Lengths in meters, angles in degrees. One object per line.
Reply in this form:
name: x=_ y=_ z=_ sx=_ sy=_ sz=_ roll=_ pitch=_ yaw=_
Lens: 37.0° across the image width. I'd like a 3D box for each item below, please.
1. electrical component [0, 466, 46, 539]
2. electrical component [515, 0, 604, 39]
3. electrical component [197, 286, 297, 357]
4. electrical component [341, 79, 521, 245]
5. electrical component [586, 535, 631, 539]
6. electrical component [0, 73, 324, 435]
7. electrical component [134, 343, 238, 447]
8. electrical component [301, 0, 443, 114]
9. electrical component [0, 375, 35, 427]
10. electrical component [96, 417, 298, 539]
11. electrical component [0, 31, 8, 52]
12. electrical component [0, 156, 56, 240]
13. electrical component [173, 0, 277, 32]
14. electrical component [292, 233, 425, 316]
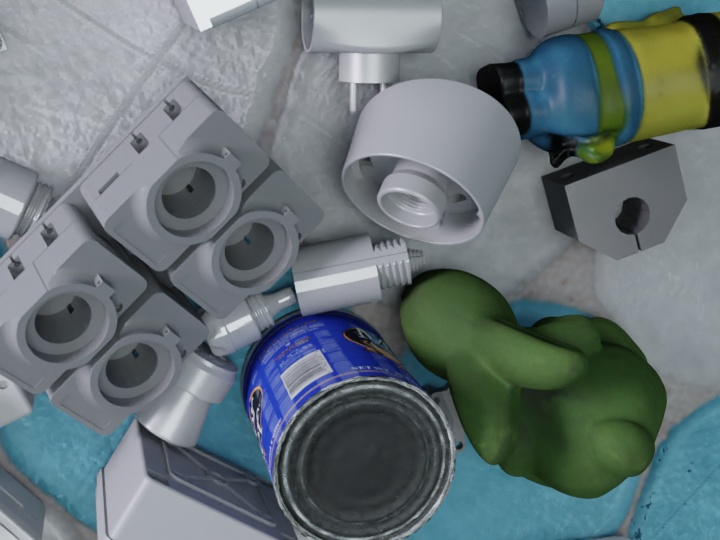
electrical component: x=-0.246 y=0.168 z=0.649 sx=0.096 sy=0.061 sz=0.061 roll=-42 pitch=109 yaw=-1
electrical component: x=0.092 y=-0.205 z=0.640 sx=0.074 sy=0.052 sz=0.138 roll=-20 pitch=107 yaw=-8
electrical component: x=-0.069 y=0.028 z=0.670 sx=0.061 sy=0.035 sz=0.035 roll=-25 pitch=108 yaw=-9
electrical component: x=0.040 y=-0.062 z=0.643 sx=0.099 sy=0.099 sz=0.064 roll=32 pitch=63 yaw=-19
electrical component: x=0.151 y=0.255 z=0.769 sx=0.109 sy=0.056 sz=0.108 roll=-5 pitch=105 yaw=-12
electrical component: x=-0.122 y=-0.003 z=0.617 sx=0.186 sy=0.060 sz=0.105 roll=-45 pitch=132 yaw=1
electrical component: x=-0.108 y=0.075 z=0.667 sx=0.045 sy=0.045 sz=0.055 roll=30 pitch=95 yaw=-18
electrical component: x=0.006 y=-0.133 z=0.643 sx=0.077 sy=0.043 sz=0.079 roll=-2 pitch=104 yaw=-13
electrical component: x=-0.238 y=0.081 z=0.621 sx=0.083 sy=0.075 sz=0.047 roll=-25 pitch=108 yaw=-6
electrical component: x=-0.101 y=0.150 z=0.655 sx=0.109 sy=0.109 sz=0.056 roll=31 pitch=93 yaw=-19
electrical component: x=-0.271 y=-0.186 z=0.554 sx=0.105 sy=0.060 sz=0.186 roll=-20 pitch=108 yaw=-8
electrical component: x=-0.195 y=-0.037 z=0.619 sx=0.062 sy=0.043 sz=0.043 roll=24 pitch=97 yaw=-19
electrical component: x=-0.078 y=-0.179 z=0.555 sx=0.062 sy=0.150 sz=0.089 roll=-25 pitch=108 yaw=-5
electrical component: x=0.000 y=0.000 z=0.668 sx=0.081 sy=0.043 sz=0.043 roll=-11 pitch=106 yaw=-1
